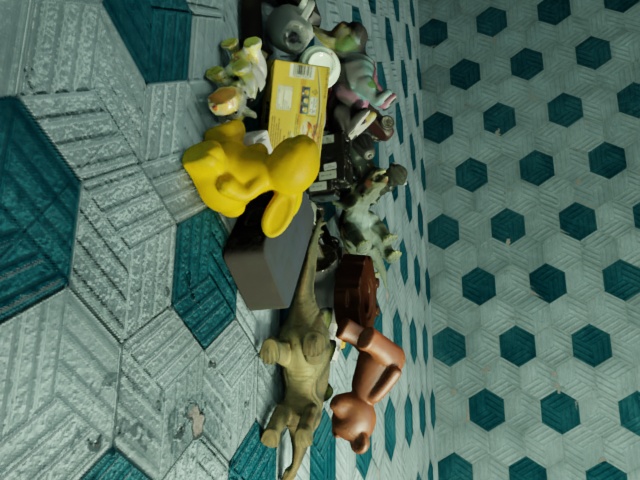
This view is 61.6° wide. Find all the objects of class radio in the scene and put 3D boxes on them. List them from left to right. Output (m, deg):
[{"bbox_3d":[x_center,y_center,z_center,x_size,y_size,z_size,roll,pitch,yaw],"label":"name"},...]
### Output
[{"bbox_3d":[-0.077,-0.009,0.885,0.230,0.073,0.130,-76,153,-46],"label":"radio"}]

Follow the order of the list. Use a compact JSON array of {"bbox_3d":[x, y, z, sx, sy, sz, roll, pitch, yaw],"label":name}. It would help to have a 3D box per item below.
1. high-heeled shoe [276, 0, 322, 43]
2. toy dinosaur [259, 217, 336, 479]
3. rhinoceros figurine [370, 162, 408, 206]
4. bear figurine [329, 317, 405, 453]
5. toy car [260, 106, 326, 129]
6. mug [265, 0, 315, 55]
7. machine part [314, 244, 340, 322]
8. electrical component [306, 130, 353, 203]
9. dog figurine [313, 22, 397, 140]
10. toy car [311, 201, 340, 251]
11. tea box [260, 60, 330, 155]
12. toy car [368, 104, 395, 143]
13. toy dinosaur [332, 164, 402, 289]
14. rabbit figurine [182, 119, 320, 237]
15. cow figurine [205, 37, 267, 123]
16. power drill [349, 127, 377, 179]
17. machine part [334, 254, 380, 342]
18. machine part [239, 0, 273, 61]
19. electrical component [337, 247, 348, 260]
[{"bbox_3d":[-0.071,-0.445,1.046,0.249,0.086,0.145,-32,146,-51],"label":"high-heeled shoe"},{"bbox_3d":[-0.028,0.189,0.937,0.198,0.105,0.471,12,85,-79],"label":"toy dinosaur"},{"bbox_3d":[0.145,-0.130,1.380,0.112,0.190,0.073,-21,81,-43],"label":"rhinoceros figurine"},{"bbox_3d":[0.062,0.254,0.939,0.132,0.120,0.196,37,80,-23],"label":"bear figurine"},{"bbox_3d":[-0.041,-0.236,0.990,0.161,0.103,0.109,60,31,-58],"label":"toy car"},{"bbox_3d":[-0.043,-0.380,0.962,0.080,0.109,0.107,34,20,-29],"label":"mug"},{"bbox_3d":[0.015,0.091,1.104,0.242,0.079,0.079,73,22,-43],"label":"machine part"},{"bbox_3d":[0.006,-0.145,1.088,0.058,0.115,0.134,25,63,-64],"label":"electrical component"},{"bbox_3d":[0.048,-0.340,1.119,0.219,0.191,0.108,52,23,7],"label":"dog figurine"},{"bbox_3d":[-0.002,-0.003,1.126,0.201,0.056,0.073,64,24,-50],"label":"toy car"},{"bbox_3d":[-0.045,-0.207,0.898,0.068,0.098,0.169,-135,-128,-66],"label":"tea box"},{"bbox_3d":[0.110,-0.332,1.361,0.053,0.202,0.089,-43,177,-16],"label":"toy car"},{"bbox_3d":[0.103,-0.020,1.334,0.192,0.131,0.404,60,-11,29],"label":"toy dinosaur"},{"bbox_3d":[-0.079,-0.087,0.741,0.122,0.173,0.162,-62,139,-63],"label":"rabbit figurine"},{"bbox_3d":[-0.123,-0.225,0.811,0.098,0.068,0.167,72,23,-49],"label":"cow figurine"},{"bbox_3d":[0.086,-0.233,1.318,0.232,0.086,0.207,65,5,30],"label":"power drill"},{"bbox_3d":[0.075,0.115,1.069,0.179,0.056,0.179,-1,90,-72],"label":"machine part"},{"bbox_3d":[-0.112,-0.357,0.916,0.084,0.039,0.138,-10,98,-63],"label":"machine part"},{"bbox_3d":[0.060,0.059,1.304,0.102,0.045,0.078,52,40,-59],"label":"electrical component"}]
